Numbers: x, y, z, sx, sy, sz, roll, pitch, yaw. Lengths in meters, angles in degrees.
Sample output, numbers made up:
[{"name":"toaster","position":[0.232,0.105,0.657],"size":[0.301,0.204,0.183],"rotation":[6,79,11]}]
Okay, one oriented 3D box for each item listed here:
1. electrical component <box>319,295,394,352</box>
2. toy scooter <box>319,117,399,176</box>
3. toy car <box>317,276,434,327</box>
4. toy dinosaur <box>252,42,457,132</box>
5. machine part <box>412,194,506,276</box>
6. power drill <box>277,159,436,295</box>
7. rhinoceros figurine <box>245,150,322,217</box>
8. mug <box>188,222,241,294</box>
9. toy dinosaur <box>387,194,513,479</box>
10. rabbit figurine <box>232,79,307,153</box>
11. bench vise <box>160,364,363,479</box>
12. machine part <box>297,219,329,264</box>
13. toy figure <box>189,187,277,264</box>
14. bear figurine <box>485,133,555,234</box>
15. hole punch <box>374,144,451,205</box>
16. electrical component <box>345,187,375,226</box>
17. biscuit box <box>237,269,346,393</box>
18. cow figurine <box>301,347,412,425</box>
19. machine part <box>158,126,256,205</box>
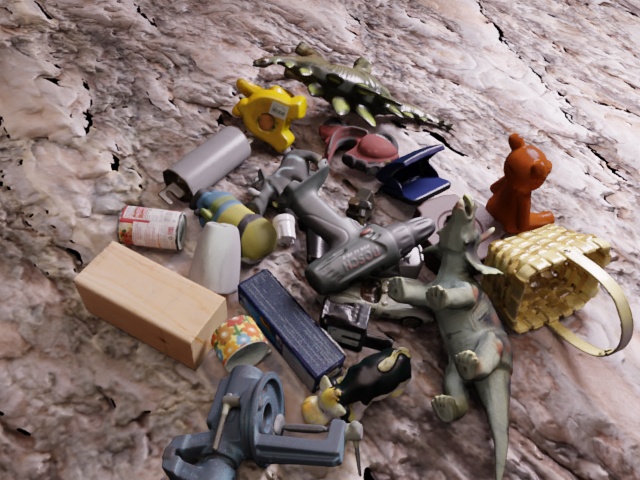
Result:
[{"name":"electrical component","position":[0.057,0.135,0.836],"size":[0.119,0.074,0.048],"rotation":[11,49,7]},{"name":"toy scooter","position":[0.063,-0.179,1.096],"size":[0.184,0.075,0.135],"rotation":[25,51,17]},{"name":"toy car","position":[0.095,0.093,0.888],"size":[0.202,0.056,0.073],"rotation":[9,50,1]},{"name":"toy dinosaur","position":[0.082,-0.320,1.170],"size":[0.471,0.105,0.199],"rotation":[8,35,-22]},{"name":"machine part","position":[0.253,-0.010,0.994],"size":[0.179,0.056,0.179],"rotation":[4,49,-5]},{"name":"power drill","position":[0.046,-0.031,0.881],"size":[0.232,0.086,0.207],"rotation":[-35,81,-17]},{"name":"rhinoceros figurine","position":[-0.070,-0.108,1.021],"size":[0.112,0.073,0.190],"rotation":[25,52,11]},{"name":"mug","position":[-0.167,0.024,0.872],"size":[0.081,0.107,0.110],"rotation":[9,8,-19]},{"name":"toy dinosaur","position":[0.231,0.141,0.817],"size":[0.192,0.131,0.404],"rotation":[-7,77,-38]},{"name":"rabbit figurine","position":[-0.106,-0.275,1.142],"size":[0.162,0.121,0.173],"rotation":[16,32,3]},{"name":"bench vise","position":[-0.068,0.256,0.679],"size":[0.241,0.128,0.224],"rotation":[-2,29,14]},{"name":"machine part","position":[-0.002,-0.003,0.968],"size":[0.084,0.039,0.139],"rotation":[7,48,-12]},{"name":"toy figure","position":[-0.153,-0.030,0.935],"size":[0.082,0.089,0.180],"rotation":[-38,66,-24]},{"name":"bear figurine","position":[0.384,-0.103,0.997],"size":[0.132,0.195,0.120],"rotation":[-14,51,-19]},{"name":"hole punch","position":[0.178,-0.136,1.047],"size":[0.142,0.092,0.116],"rotation":[-29,30,-22]},{"name":"electrical component","position":[0.079,-0.046,0.975],"size":[0.045,0.102,0.078],"rotation":[25,61,24]},{"name":"biscuit box","position":[-0.049,0.135,0.832],"size":[0.063,0.059,0.203],"rotation":[-30,61,-26]},{"name":"cow figurine","position":[0.055,0.209,0.761],"size":[0.167,0.098,0.068],"rotation":[-22,63,-24]},{"name":"machine part","position":[-0.214,-0.147,1.031],"size":[0.079,0.079,0.243],"rotation":[32,55,18]}]
